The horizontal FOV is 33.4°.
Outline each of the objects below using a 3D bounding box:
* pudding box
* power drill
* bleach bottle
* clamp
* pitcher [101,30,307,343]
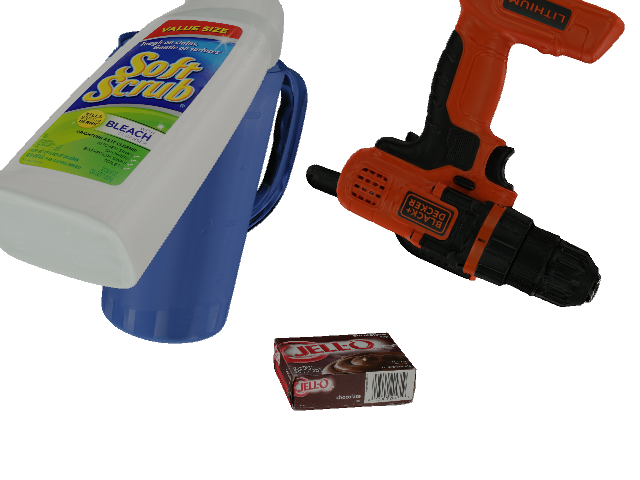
[{"bbox_3d":[0.020,0.116,0.962,0.113,0.039,0.090,0,17,-13],"label":"pudding box"},{"bbox_3d":[0.123,-0.068,0.692,0.184,0.188,0.057,25,8,11],"label":"power drill"},{"bbox_3d":[-0.097,-0.089,0.654,0.103,0.250,0.068,15,-36,17],"label":"bleach bottle"},{"bbox_3d":[0.094,-0.034,1.153,0.164,0.036,0.210,-16,53,-30],"label":"clamp"},{"bbox_3d":[-0.104,-0.044,0.883,0.149,0.243,0.145,12,20,3],"label":"pitcher"}]
